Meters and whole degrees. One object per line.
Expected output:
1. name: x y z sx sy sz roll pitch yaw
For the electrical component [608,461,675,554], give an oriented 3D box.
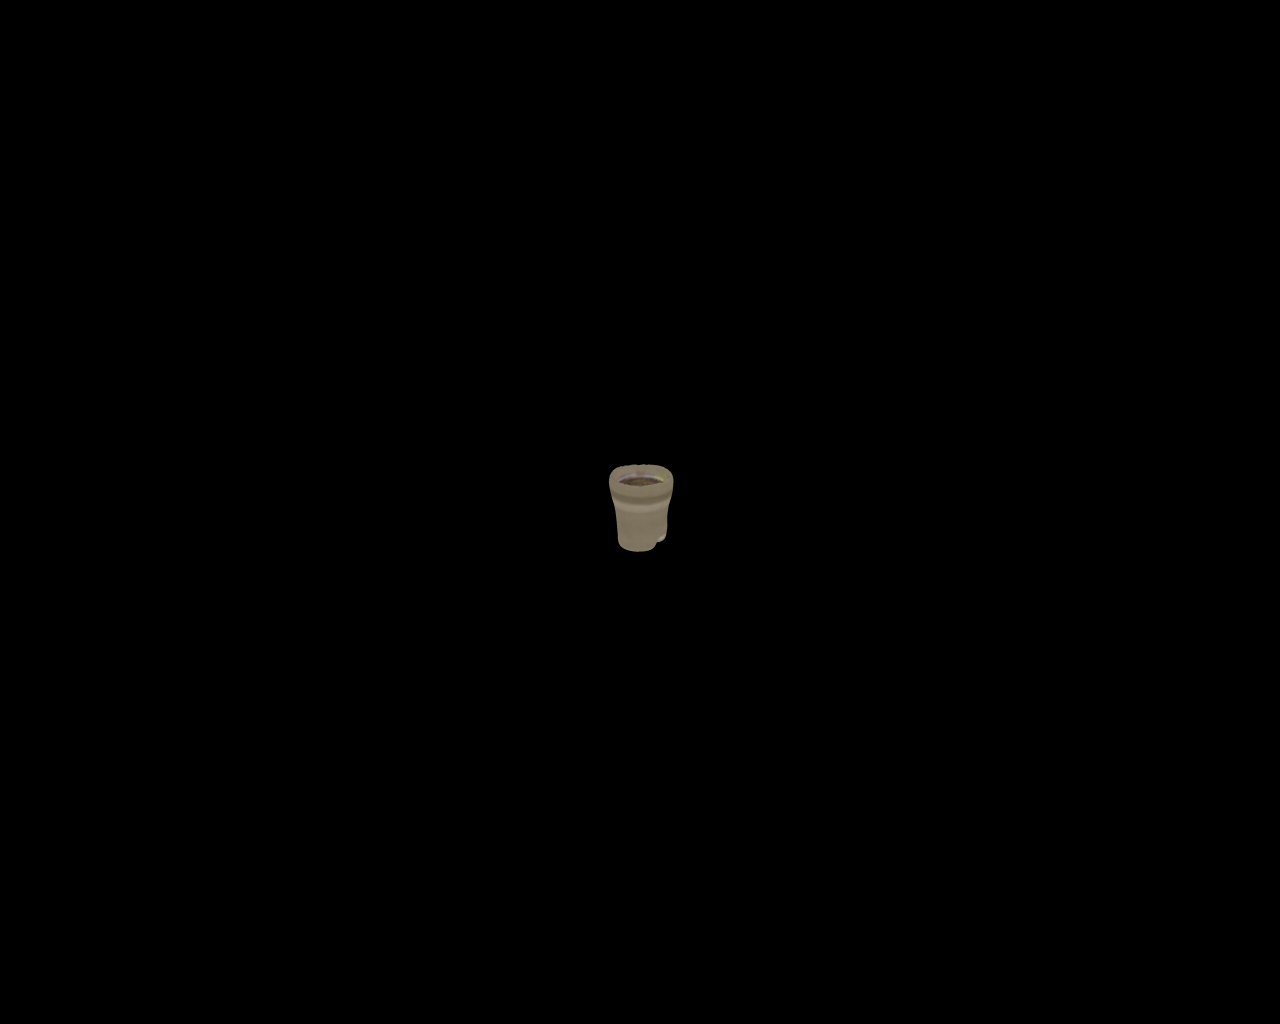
1. electrical component: 0.001 -0.003 0.650 0.040 0.046 0.040 0 24 0
